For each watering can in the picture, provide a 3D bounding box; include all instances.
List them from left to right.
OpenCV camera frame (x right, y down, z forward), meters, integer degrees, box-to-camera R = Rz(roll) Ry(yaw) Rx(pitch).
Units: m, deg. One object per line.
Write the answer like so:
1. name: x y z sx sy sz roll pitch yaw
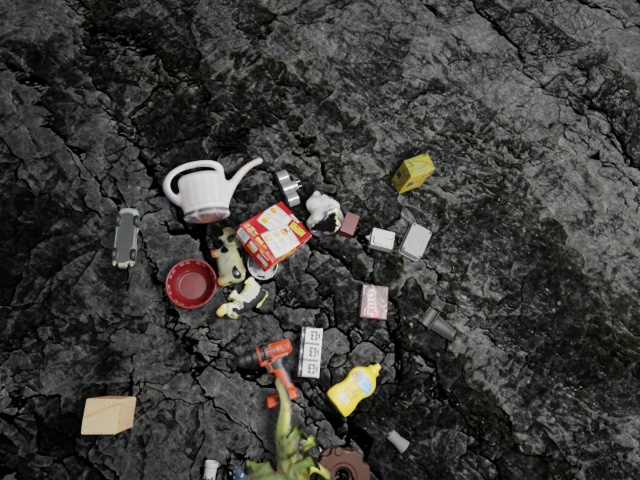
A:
1. watering can: -0.353 -0.172 1.753 0.348 0.227 0.102 -10 -14 -10

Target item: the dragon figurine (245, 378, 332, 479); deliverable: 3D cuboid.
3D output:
1. dragon figurine: -0.119 0.645 1.512 0.242 0.416 0.121 -32 -21 7

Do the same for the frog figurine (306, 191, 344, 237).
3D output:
1. frog figurine: 0.005 -0.090 1.789 0.121 0.136 0.162 30 15 -32
